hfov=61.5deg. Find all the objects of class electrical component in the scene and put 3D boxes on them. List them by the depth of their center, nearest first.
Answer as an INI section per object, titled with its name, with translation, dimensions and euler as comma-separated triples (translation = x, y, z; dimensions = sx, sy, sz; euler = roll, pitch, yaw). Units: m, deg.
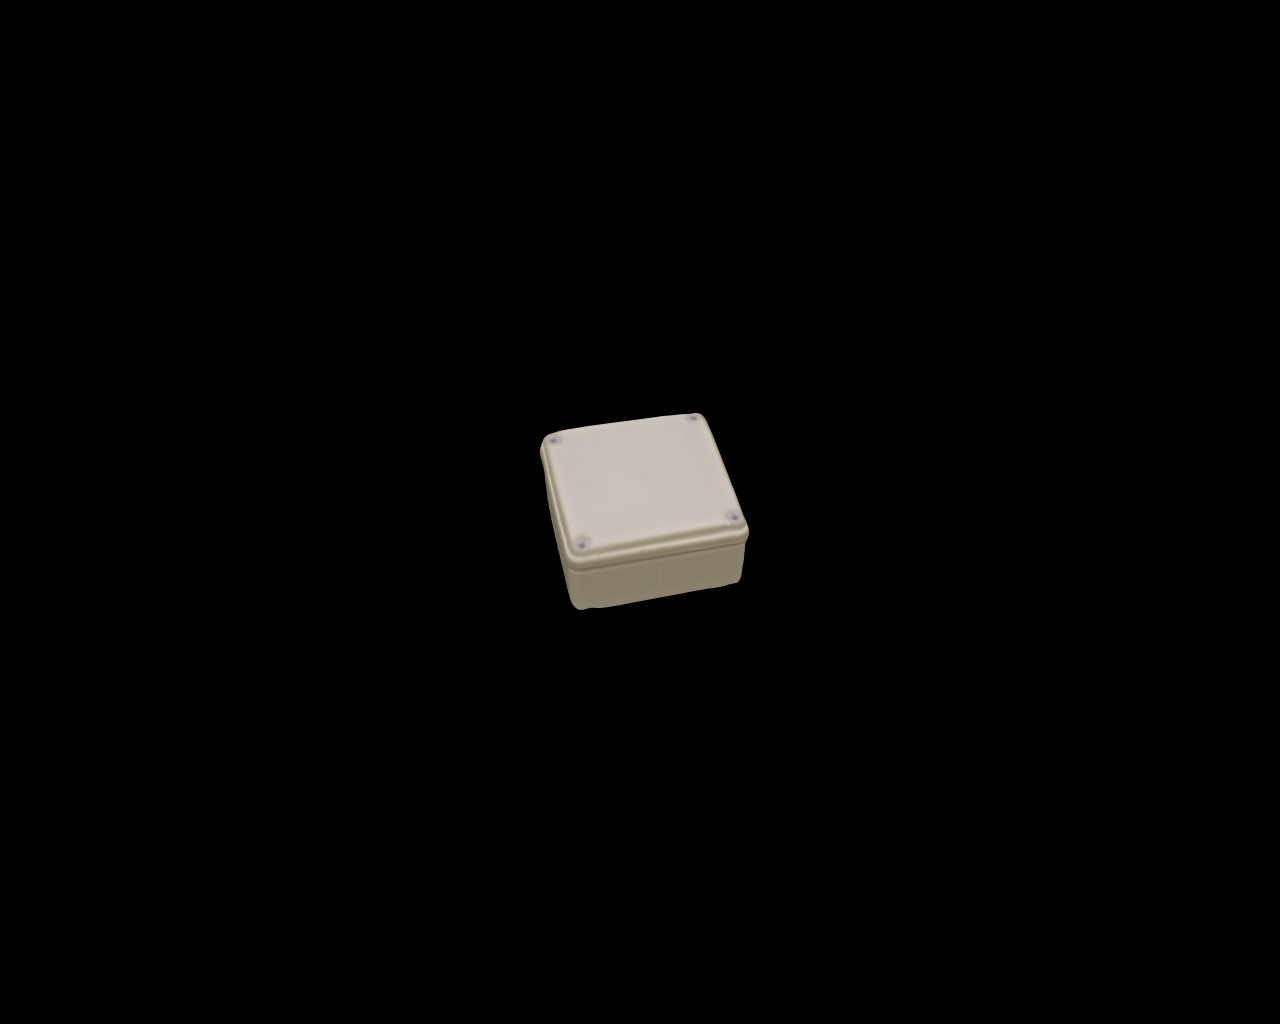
[electrical component]
translation = 0.001, -0.003, 0.650
dimensions = 0.109, 0.109, 0.056
euler = -9, -43, -8
